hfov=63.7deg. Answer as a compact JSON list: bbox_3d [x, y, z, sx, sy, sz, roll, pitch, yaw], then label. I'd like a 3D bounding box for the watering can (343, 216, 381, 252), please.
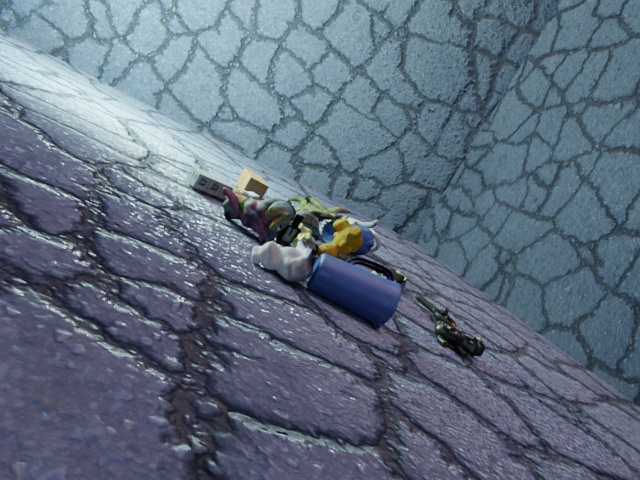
[{"bbox_3d":[0.192,-0.048,2.466,0.225,0.105,0.340,26,-22,17],"label":"watering can"}]

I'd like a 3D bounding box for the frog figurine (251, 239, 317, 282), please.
[{"bbox_3d":[-0.100,0.060,1.380,0.160,0.120,0.140,-12,35,-18],"label":"frog figurine"}]

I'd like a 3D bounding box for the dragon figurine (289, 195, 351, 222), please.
[{"bbox_3d":[0.007,-0.113,2.243,0.411,0.121,0.245,-1,16,-26],"label":"dragon figurine"}]
